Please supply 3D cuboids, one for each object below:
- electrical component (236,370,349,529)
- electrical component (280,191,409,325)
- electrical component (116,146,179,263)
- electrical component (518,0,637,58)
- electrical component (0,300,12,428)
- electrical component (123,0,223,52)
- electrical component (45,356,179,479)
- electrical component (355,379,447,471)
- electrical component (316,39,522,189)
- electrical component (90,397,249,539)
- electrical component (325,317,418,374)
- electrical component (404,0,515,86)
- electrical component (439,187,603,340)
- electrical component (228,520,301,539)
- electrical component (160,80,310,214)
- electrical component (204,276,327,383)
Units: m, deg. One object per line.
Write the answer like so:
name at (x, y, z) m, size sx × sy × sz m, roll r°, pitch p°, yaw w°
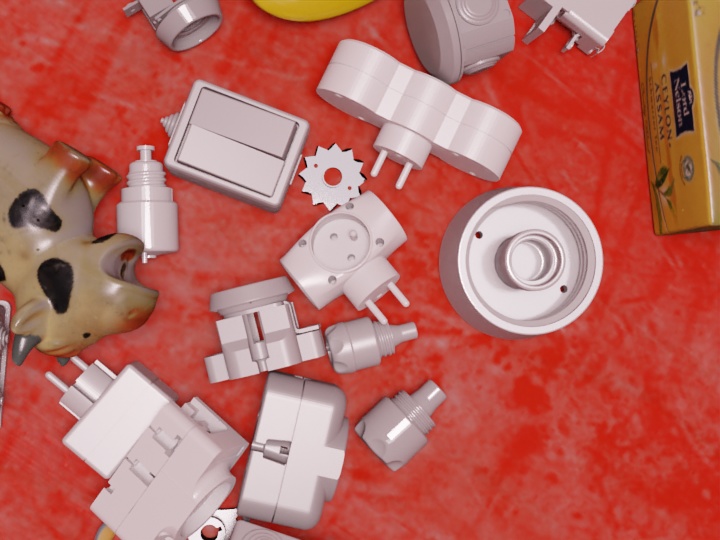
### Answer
electrical component at (-0.042, 0.119, 0.713) m, size 0.059 × 0.054 × 0.095 m, roll 13°, pitch 87°, yaw -5°
electrical component at (0.000, 0.000, 0.721) m, size 0.077 × 0.044 × 0.079 m, roll -39°, pitch 78°, yaw -5°
electrical component at (-0.142, -0.043, 0.716) m, size 0.040 × 0.040 × 0.078 m, roll -2°, pitch 88°, yaw -5°
electrical component at (0.153, -0.186, 0.747) m, size 0.064 × 0.042 × 0.081 m, roll 36°, pitch 86°, yaw -7°
electrical component at (-0.279, 0.061, 0.696) m, size 0.100 × 0.048 × 0.099 m, roll 4°, pitch 88°, yaw -5°
electrical component at (-0.124, -0.181, 0.720) m, size 0.066 × 0.048 × 0.055 m, roll -32°, pitch 84°, yaw -6°
electrical component at (-0.170, 0.085, 0.706) m, size 0.077 × 0.047 × 0.065 m, roll 41°, pitch 85°, yaw -3°
electrical component at (0.031, 0.101, 0.726) m, size 0.062 × 0.043 × 0.043 m, roll -43°, pitch 92°, yaw -6°
electrical component at (0.033, -0.092, 0.727) m, size 0.138 × 0.052 × 0.073 m, roll 26°, pitch 86°, yaw -4°
electrical component at (-0.119, 0.135, 0.692) m, size 0.056 × 0.050 × 0.089 m, roll 39°, pitch 100°, yaw 15°
electrical component at (0.009, 0.048, 0.730) m, size 0.061 × 0.035 × 0.035 m, roll -14°, pitch 90°, yaw -8°
electrical component at (0.065, -0.168, 0.720) m, size 0.051 × 0.080 × 0.080 m, roll -20°, pitch 90°, yaw -10°
electrical component at (0.112, -0.006, 0.728) m, size 0.108 × 0.060 × 0.108 m, roll 0°, pitch 88°, yaw -5°
electrical component at (-0.054, 0.211, 0.691) m, size 0.100 × 0.099 × 0.048 m, roll 20°, pitch 45°, yaw -4°
electrical component at (-0.087, -0.083, 0.712) m, size 0.096 × 0.061 × 0.061 m, roll 21°, pitch 87°, yaw -4°
electrical component at (-0.067, 0.037, 0.712) m, size 0.078 × 0.058 × 0.057 m, roll -14°, pitch 90°, yaw 2°
